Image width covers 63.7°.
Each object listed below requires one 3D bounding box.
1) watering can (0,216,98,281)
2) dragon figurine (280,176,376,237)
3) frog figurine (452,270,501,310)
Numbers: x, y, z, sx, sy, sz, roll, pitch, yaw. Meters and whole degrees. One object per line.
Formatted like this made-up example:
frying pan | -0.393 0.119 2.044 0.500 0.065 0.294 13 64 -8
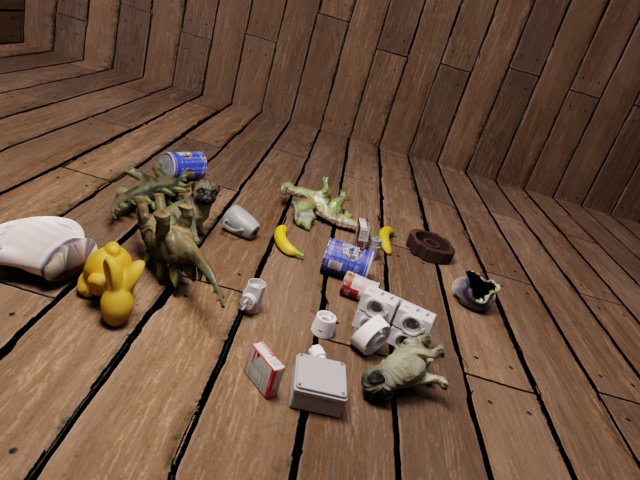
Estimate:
watering can | -0.658 0.025 1.153 0.225 0.102 0.352 23 24 12
dragon figurine | 0.006 -0.094 1.869 0.246 0.119 0.415 -28 61 -34
frog figurine | 0.483 0.162 1.628 0.137 0.124 0.158 8 -12 1
